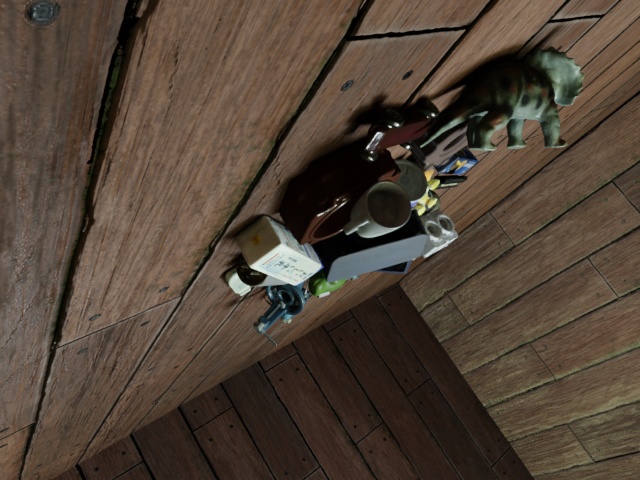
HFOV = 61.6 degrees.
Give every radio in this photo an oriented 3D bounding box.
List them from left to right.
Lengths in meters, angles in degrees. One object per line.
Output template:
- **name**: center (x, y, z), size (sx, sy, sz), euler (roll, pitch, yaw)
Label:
- **radio**: center (0.115, 0.013, 1.176), size (0.230, 0.073, 0.131), euler (-16, 155, -10)

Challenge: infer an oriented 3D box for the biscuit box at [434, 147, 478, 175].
- **biscuit box**: center (0.327, -0.200, 1.319), size (0.063, 0.059, 0.202), euler (-40, 166, 26)

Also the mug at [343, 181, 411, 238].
- **mug**: center (0.086, -0.036, 0.900), size (0.109, 0.081, 0.107), euler (-35, 177, -22)

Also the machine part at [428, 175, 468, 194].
- **machine part**: center (0.295, -0.140, 1.334), size (0.084, 0.039, 0.139), euler (-15, -178, -23)

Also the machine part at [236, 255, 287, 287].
- **machine part**: center (-0.112, 0.061, 1.169), size (0.079, 0.079, 0.243), euler (-37, 168, 13)

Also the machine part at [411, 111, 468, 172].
- **machine part**: center (0.271, -0.219, 1.120), size (0.179, 0.056, 0.179), euler (-33, 166, -9)

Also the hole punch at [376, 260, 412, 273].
- **hole punch**: center (0.180, 0.021, 1.354), size (0.142, 0.092, 0.116), euler (0, -146, 41)

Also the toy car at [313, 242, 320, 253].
- **toy car**: center (-0.003, -0.004, 1.217), size (0.073, 0.056, 0.201), euler (-34, 160, -2)

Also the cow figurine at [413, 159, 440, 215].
- **cow figurine**: center (0.225, -0.137, 1.262), size (0.068, 0.098, 0.167), euler (-38, 153, -13)

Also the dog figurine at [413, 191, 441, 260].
- **dog figurine**: center (0.298, -0.046, 1.593), size (0.191, 0.172, 0.121), euler (-24, 177, -12)

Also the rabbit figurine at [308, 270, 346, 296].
- **rabbit figurine**: center (0.040, 0.049, 1.373), size (0.159, 0.121, 0.170), euler (-1, 133, -16)

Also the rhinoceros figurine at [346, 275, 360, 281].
- **rhinoceros figurine**: center (0.083, 0.070, 1.614), size (0.190, 0.112, 0.073), euler (-33, 172, -41)

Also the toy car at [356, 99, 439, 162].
- **toy car**: center (0.128, -0.186, 0.893), size (0.202, 0.053, 0.089), euler (-25, 161, -49)

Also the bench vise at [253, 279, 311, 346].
- **bench vise**: center (-0.111, 0.183, 1.479), size (0.240, 0.129, 0.223), euler (-46, 172, -45)

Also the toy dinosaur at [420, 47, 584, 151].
- **toy dinosaur**: center (0.350, -0.262, 0.998), size (0.405, 0.192, 0.131), euler (-7, -171, -34)

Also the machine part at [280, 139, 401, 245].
- **machine part**: center (0.037, -0.083, 0.981), size (0.201, 0.087, 0.201), euler (-26, 166, -24)
